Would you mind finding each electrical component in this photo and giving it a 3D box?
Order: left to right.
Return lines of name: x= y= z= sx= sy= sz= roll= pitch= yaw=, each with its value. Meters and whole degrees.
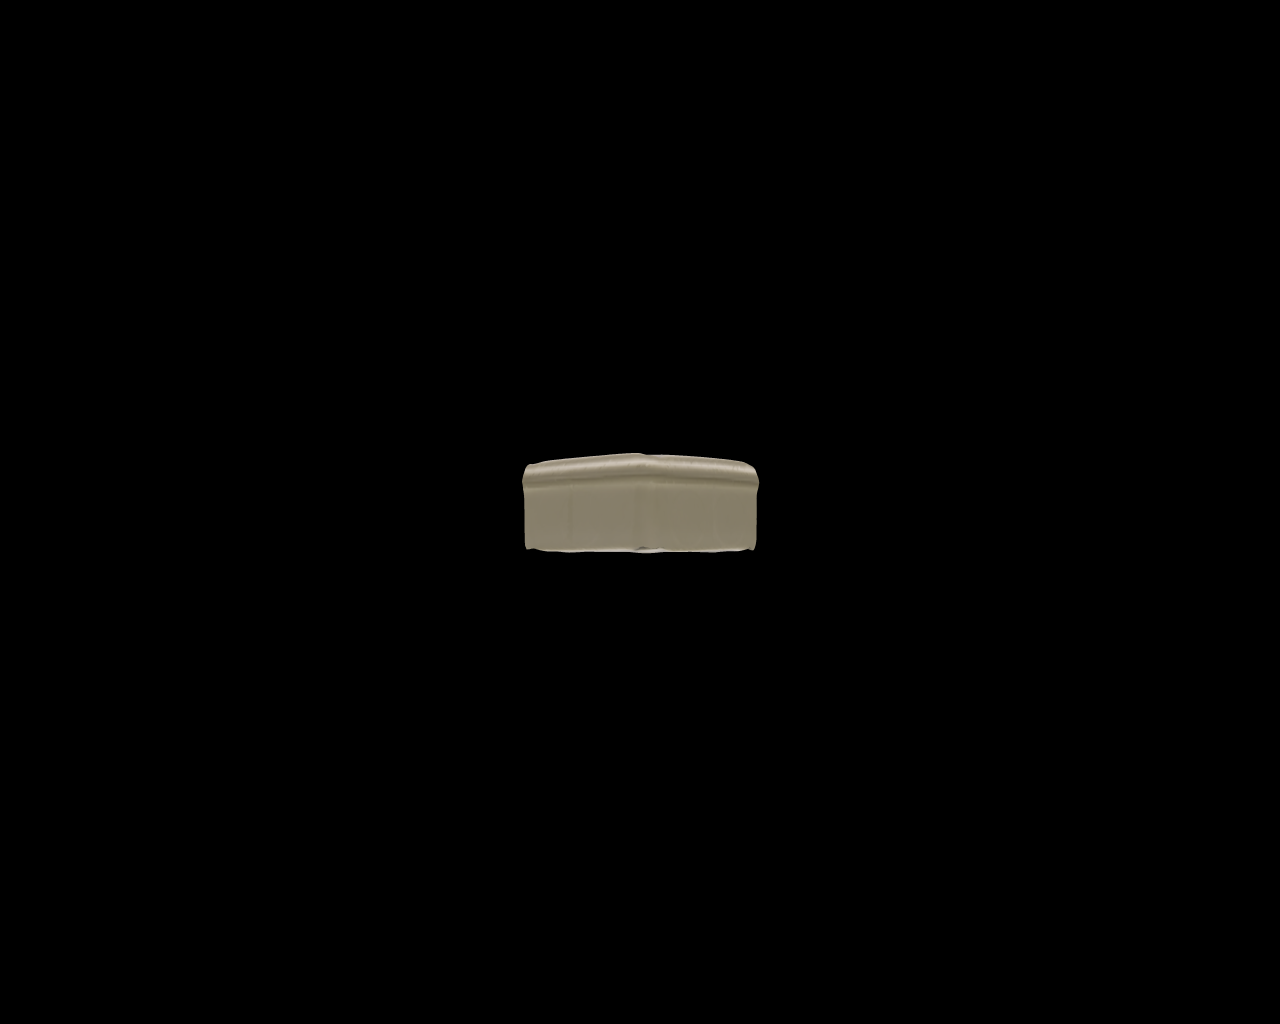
electrical component: x=0.001 y=-0.003 z=0.650 sx=0.108 sy=0.056 sz=0.109 roll=-2 pitch=-2 yaw=40
